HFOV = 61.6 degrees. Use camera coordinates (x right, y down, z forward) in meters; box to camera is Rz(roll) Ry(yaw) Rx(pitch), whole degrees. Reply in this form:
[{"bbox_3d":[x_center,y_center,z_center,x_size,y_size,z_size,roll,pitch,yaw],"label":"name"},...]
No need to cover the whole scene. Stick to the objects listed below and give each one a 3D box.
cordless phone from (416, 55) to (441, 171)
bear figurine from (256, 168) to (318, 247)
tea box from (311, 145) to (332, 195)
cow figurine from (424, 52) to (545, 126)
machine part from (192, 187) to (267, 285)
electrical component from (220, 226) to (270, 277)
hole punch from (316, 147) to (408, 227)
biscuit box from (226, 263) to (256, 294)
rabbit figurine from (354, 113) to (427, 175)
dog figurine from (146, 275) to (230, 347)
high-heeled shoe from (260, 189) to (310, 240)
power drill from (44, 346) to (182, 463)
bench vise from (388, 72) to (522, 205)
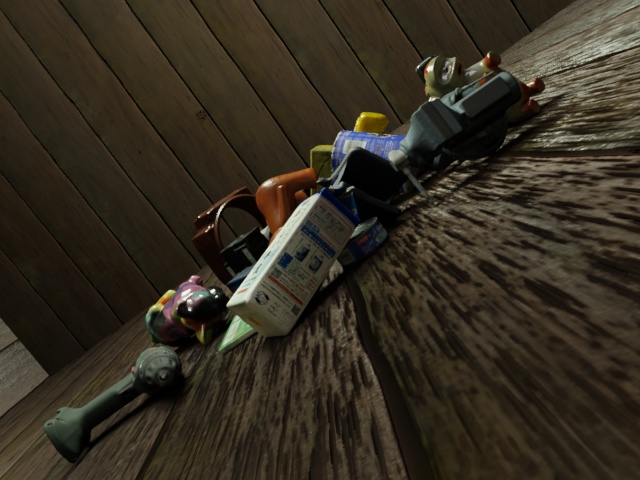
[{"bbox_3d":[0.214,-0.237,1.010,0.146,0.184,0.089,-33,13,16],"label":"cordless phone"},{"bbox_3d":[-0.050,-0.030,1.036,0.132,0.196,0.120,-11,-31,-23],"label":"bear figurine"},{"bbox_3d":[0.020,-0.113,1.146,0.068,0.169,0.098,2,18,9],"label":"tea box"},{"bbox_3d":[0.265,-0.256,0.918,0.127,0.195,0.085,-35,38,62],"label":"cow figurine"},{"bbox_3d":[-0.178,-0.007,1.257,0.087,0.201,0.201,-20,16,50],"label":"machine part"},{"bbox_3d":[-0.140,0.045,1.107,0.058,0.115,0.134,-41,11,-38],"label":"electrical component"},{"bbox_3d":[0.069,-0.068,0.860,0.115,0.142,0.092,125,163,-51],"label":"hole punch"},{"bbox_3d":[-0.096,0.070,0.971,0.063,0.059,0.203,-43,11,-32],"label":"biscuit box"},{"bbox_3d":[0.145,-0.170,1.097,0.122,0.173,0.162,157,124,-81],"label":"rabbit figurine"},{"bbox_3d":[-0.257,0.151,1.030,0.191,0.108,0.219,-35,10,-3],"label":"dog figurine"},{"bbox_3d":[-0.062,-0.034,1.197,0.145,0.086,0.249,-18,55,38],"label":"high-heeled shoe"},{"bbox_3d":[-0.305,0.236,0.818,0.207,0.086,0.232,-41,7,-11],"label":"power drill"},{"bbox_3d":[0.208,-0.158,0.856,0.223,0.129,0.240,-46,-12,-2],"label":"bench vise"}]
